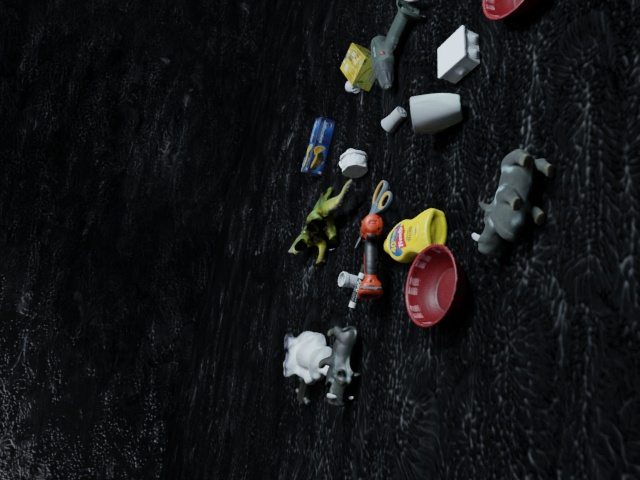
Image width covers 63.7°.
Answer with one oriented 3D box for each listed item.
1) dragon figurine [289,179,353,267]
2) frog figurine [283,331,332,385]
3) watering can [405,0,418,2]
[{"bbox_3d":[0.005,-0.080,1.587,0.402,0.121,0.249,-57,20,32],"label":"dragon figurine"},{"bbox_3d":[-0.011,0.317,1.384,0.159,0.120,0.140,-2,59,29],"label":"frog figurine"},{"bbox_3d":[0.268,-0.784,1.421,0.220,0.103,0.356,-60,27,29],"label":"watering can"}]
